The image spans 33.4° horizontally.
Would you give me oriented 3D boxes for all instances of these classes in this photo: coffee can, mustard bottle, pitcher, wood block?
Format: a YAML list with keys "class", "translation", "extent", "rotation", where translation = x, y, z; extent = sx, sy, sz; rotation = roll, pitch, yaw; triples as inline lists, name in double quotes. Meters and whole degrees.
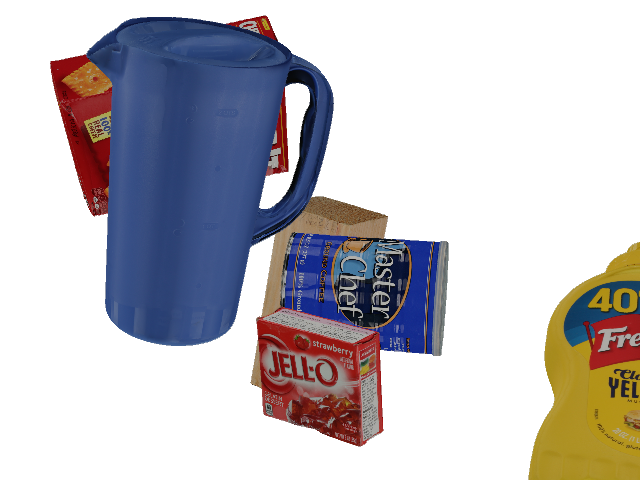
- class: "coffee can"
  translation: [0.042, 0.047, 0.959]
  extent: [0.140, 0.103, 0.102]
  rotation: [4, 1, 9]
- class: "mustard bottle"
  translation: [0.162, 0.068, 0.544]
  extent: [0.096, 0.058, 0.191]
  rotation: [7, 41, 13]
- class: "pitcher"
  translation: [-0.094, -0.044, 0.835]
  extent: [0.149, 0.243, 0.144]
  rotation: [22, 26, 25]
- class: "wood block"
  translation: [-0.002, 0.065, 1.164]
  extent: [0.090, 0.206, 0.090]
  rotation: [18, 17, 27]

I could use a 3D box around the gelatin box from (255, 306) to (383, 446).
- class: "gelatin box"
  translation: [-0.002, 0.090, 0.717]
  extent: [0.089, 0.073, 0.030]
  rotation: [11, 22, 38]

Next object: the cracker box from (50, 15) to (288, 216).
- class: "cracker box"
  translation: [-0.142, -0.118, 1.055]
  extent: [0.213, 0.072, 0.164]
  rotation: [-13, -38, -10]
